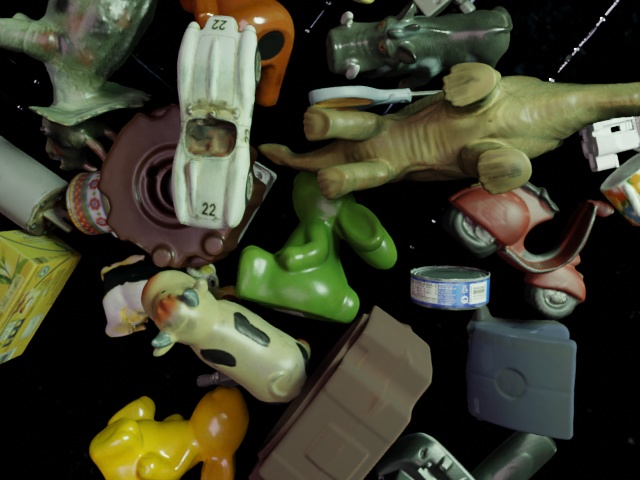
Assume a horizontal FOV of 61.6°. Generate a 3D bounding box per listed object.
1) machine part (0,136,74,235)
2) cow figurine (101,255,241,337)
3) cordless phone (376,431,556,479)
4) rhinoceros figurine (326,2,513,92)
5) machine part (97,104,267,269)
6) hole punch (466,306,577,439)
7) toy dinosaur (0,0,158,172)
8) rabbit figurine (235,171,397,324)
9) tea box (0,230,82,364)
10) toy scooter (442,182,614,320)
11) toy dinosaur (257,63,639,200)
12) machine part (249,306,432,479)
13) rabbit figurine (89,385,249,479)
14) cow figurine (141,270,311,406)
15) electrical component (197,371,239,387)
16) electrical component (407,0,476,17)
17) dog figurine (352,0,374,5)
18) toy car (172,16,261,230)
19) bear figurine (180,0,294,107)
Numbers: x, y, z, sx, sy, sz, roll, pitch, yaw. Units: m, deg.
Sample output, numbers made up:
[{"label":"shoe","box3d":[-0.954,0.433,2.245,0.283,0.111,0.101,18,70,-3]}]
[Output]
[{"label":"machine part","box3d":[-0.393,-0.082,0.662,0.243,0.079,0.079,34,99,5]},{"label":"cow figurine","box3d":[-0.182,0.058,0.652,0.167,0.068,0.098,-13,87,8]},{"label":"cordless phone","box3d":[0.172,0.259,0.622,0.184,0.089,0.146,-42,88,-2]},{"label":"rhinoceros figurine","box3d":[0.102,-0.201,0.566,0.190,0.112,0.073,-4,97,1]},{"label":"machine part","box3d":[-0.151,-0.057,0.582,0.179,0.056,0.179,1,94,8]},{"label":"hole punch","box3d":[0.221,0.149,0.593,0.116,0.092,0.142,0,99,12]},{"label":"toy dinosaur","box3d":[-0.253,-0.273,0.612,0.192,0.131,0.404,22,93,-7]},{"label":"rabbit figurine","box3d":[-0.001,-0.002,0.592,0.159,0.121,0.170,8,77,23]},{"label":"tea box","box3d":[-0.386,0.072,0.664,0.068,0.098,0.169,34,97,3]},{"label":"toy scooter","box3d":[0.233,-0.014,0.582,0.184,0.075,0.135,40,99,0]},{"label":"toy dinosaur","box3d":[0.155,-0.106,0.510,0.472,0.198,0.105,-1,102,25]},{"label":"machine part","box3d":[0.023,0.173,0.563,0.087,0.201,0.201,38,99,7]},{"label":"rabbit figurine","box3d":[-0.159,0.248,0.642,0.173,0.122,0.162,-30,84,-9]},{"label":"cow figurine","box3d":[-0.098,0.101,0.554,0.195,0.127,0.085,35,87,-6]},{"label":"electrical component","box3d":[-0.101,0.132,0.646,0.102,0.045,0.078,-8,56,13]},{"label":"electrical component","box3d":[0.128,-0.277,0.600,0.063,0.021,0.094,-39,90,10]},{"label":"dog figurine","box3d":[-0.008,-0.334,0.542,0.219,0.191,0.108,40,93,19]},{"label":"toy car","box3d":[-0.100,-0.110,0.514,0.074,0.056,0.201,5,96,5]},{"label":"bear figurine","box3d":[-0.118,-0.255,0.595,0.196,0.120,0.132,49,131,20]}]
